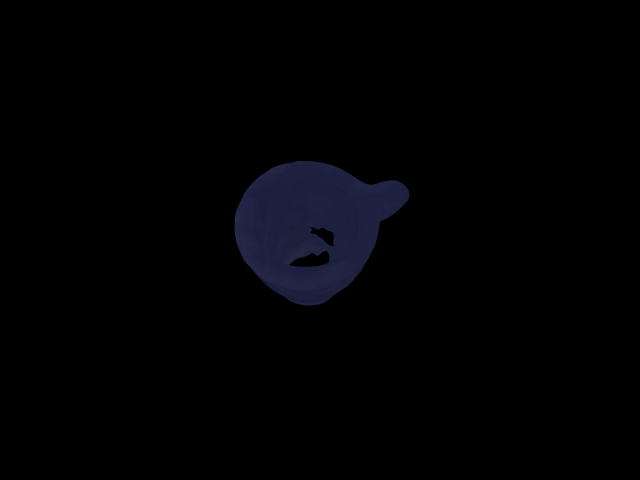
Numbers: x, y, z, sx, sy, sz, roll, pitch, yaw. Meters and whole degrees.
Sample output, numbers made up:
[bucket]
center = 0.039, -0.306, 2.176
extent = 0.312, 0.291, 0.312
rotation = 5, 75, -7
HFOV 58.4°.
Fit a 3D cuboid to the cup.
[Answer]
[cup]
center = 0.004, 0.001, 0.400
extent = 0.118, 0.095, 0.091
rotation = -22, 65, -10
